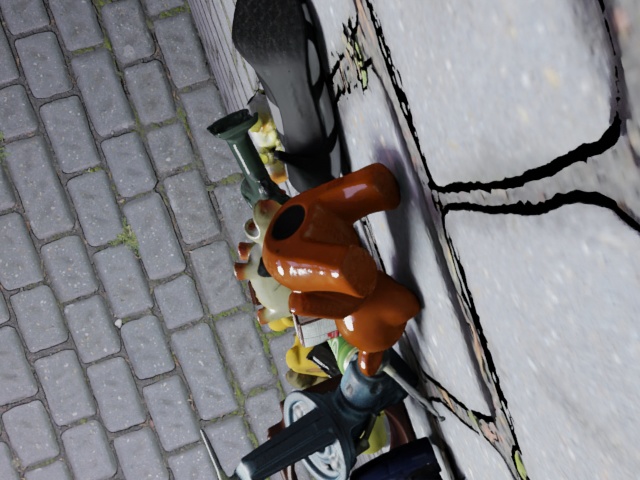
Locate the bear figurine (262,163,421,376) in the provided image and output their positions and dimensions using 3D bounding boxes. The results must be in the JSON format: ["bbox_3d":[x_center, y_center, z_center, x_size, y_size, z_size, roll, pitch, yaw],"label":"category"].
[{"bbox_3d":[0.042,0.041,0.487,0.132,0.120,0.195,-9,136,42],"label":"bear figurine"}]

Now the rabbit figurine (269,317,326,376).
[{"bbox_3d":[-0.015,0.167,1.038,0.122,0.162,0.173,144,136,-59],"label":"rabbit figurine"}]

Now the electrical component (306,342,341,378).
[{"bbox_3d":[0.042,0.213,0.893,0.119,0.047,0.074,35,178,18],"label":"electrical component"}]

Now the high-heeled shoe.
[{"bbox_3d":[-0.019,-0.169,0.579,0.145,0.086,0.248,1,-94,-65],"label":"high-heeled shoe"}]

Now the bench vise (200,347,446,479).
[{"bbox_3d":[-0.001,0.213,0.604,0.129,0.240,0.223,56,144,21],"label":"bench vise"}]

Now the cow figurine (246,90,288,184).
[{"bbox_3d":[-0.095,-0.184,0.978,0.167,0.068,0.098,84,170,-49],"label":"cow figurine"}]

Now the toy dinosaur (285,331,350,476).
[{"bbox_3d":[0.024,0.320,1.159,0.198,0.105,0.472,54,-164,-20],"label":"toy dinosaur"}]

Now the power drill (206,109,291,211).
[{"bbox_3d":[-0.091,-0.100,0.857,0.207,0.086,0.232,59,172,-30],"label":"power drill"}]

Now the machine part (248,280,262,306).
[{"bbox_3d":[-0.071,0.088,1.152,0.179,0.179,0.056,-178,71,-82],"label":"machine part"}]

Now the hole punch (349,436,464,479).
[{"bbox_3d":[0.093,0.283,0.631,0.115,0.142,0.092,61,-173,-53],"label":"hole punch"}]

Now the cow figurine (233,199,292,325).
[{"bbox_3d":[-0.053,0.028,0.761,0.085,0.127,0.194,-92,-11,-52],"label":"cow figurine"}]

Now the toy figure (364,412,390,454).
[{"bbox_3d":[0.075,0.319,0.990,0.082,0.089,0.180,65,173,-24],"label":"toy figure"}]

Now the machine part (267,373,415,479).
[{"bbox_3d":[0.038,0.311,0.791,0.087,0.201,0.200,-175,66,-79],"label":"machine part"}]
